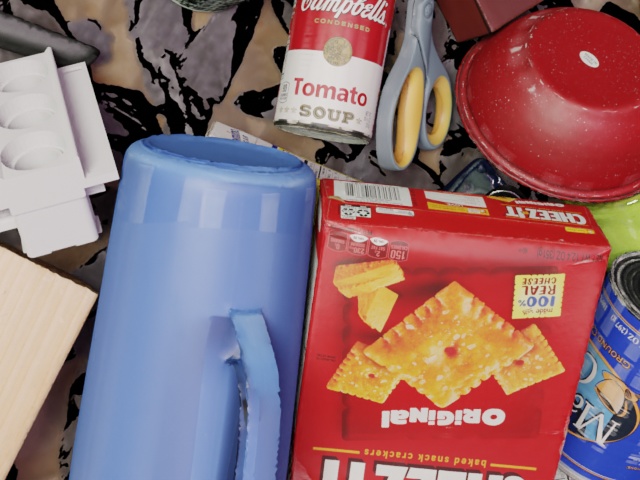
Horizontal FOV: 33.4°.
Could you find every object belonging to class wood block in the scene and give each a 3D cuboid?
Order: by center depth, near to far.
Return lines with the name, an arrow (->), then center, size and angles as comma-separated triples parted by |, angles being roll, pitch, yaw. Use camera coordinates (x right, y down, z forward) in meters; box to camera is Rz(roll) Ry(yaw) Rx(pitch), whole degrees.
wood block -> -0.221, 0.100, 0.627 | 0.090, 0.090, 0.206 | 28, 85, -19

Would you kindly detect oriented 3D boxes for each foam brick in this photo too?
foam brick -> 0.127, -0.183, 0.753 | 0.078, 0.051, 0.053 | -32, 102, -15

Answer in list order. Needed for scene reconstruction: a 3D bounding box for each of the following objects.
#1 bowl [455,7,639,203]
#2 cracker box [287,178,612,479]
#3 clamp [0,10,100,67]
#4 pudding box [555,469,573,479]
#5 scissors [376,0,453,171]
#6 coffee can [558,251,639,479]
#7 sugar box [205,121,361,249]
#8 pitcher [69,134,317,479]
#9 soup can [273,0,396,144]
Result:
bowl -> 0.177, -0.107, 0.730 | 0.162, 0.055, 0.162 | 4, 58, -7
cracker box -> 0.068, 0.079, 0.648 | 0.164, 0.072, 0.214 | 6, 113, -3
clamp -> -0.249, -0.168, 0.629 | 0.209, 0.036, 0.164 | -13, 97, -18
pudding box -> 0.173, 0.203, 0.790 | 0.090, 0.039, 0.113 | -5, 81, -18
scissors -> 0.075, -0.144, 0.724 | 0.096, 0.016, 0.202 | 6, 97, -59
coffee can -> 0.220, 0.093, 0.743 | 0.102, 0.103, 0.140 | 6, 126, -20
sugar box -> -0.005, 0.001, 0.684 | 0.176, 0.048, 0.093 | 20, 110, -6
pitcher -> -0.067, 0.070, 0.609 | 0.149, 0.144, 0.243 | 13, 104, 17
soup can -> 0.010, -0.119, 0.707 | 0.068, 0.069, 0.102 | 10, 90, -20
